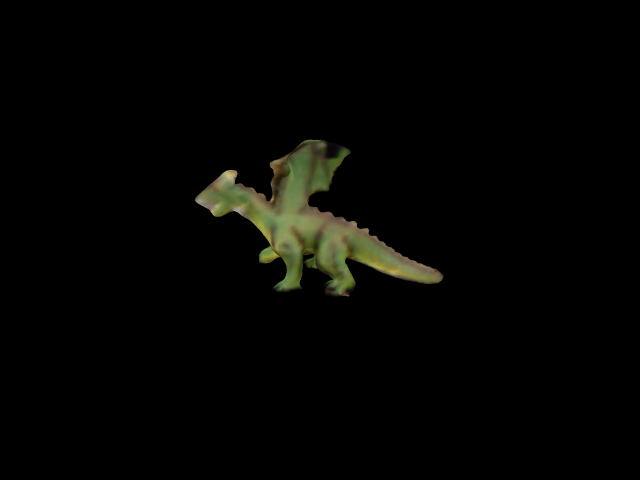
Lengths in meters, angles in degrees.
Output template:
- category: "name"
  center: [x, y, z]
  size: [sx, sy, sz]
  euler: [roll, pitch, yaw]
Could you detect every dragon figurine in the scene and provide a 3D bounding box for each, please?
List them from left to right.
- category: "dragon figurine"
  center: [0.003, -0.043, 0.850]
  size: [0.410, 0.239, 0.124]
  euler: [1, 20, 2]
